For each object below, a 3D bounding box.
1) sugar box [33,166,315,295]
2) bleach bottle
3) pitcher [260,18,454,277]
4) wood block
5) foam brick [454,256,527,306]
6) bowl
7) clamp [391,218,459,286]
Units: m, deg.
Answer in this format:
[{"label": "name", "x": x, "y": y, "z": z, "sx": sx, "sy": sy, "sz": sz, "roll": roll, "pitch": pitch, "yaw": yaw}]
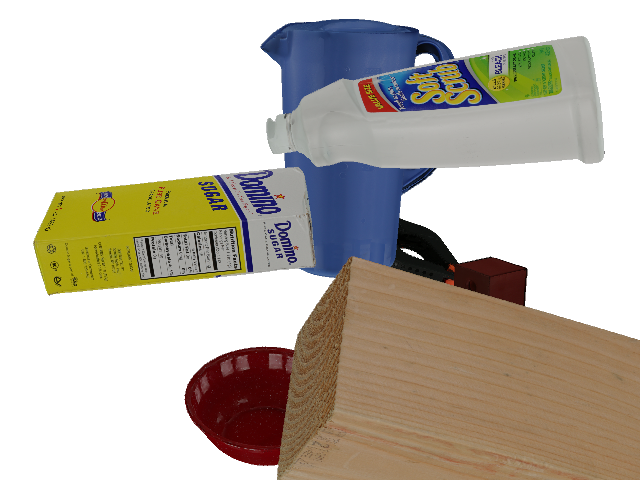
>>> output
[{"label": "sugar box", "x": -0.094, "y": -0.009, "z": 0.715, "sx": 0.176, "sy": 0.048, "sz": 0.093, "roll": -9, "pitch": 24, "yaw": -1}, {"label": "bleach bottle", "x": 0.082, "y": -0.092, "z": 0.813, "sx": 0.251, "sy": 0.068, "sz": 0.102, "roll": -7, "pitch": 42, "yaw": 13}, {"label": "pitcher", "x": 0.035, "y": -0.092, "z": 1.040, "sx": 0.149, "sy": 0.243, "sz": 0.144, "roll": 12, "pitch": 19, "yaw": 34}, {"label": "wood block", "x": 0.092, "y": 0.093, "z": 0.554, "sx": 0.206, "sy": 0.090, "sz": 0.090, "roll": 16, "pitch": -37, "yaw": -12}, {"label": "foam brick", "x": 0.165, "y": 0.061, "z": 1.046, "sx": 0.051, "sy": 0.078, "sz": 0.053, "roll": -11, "pitch": 18, "yaw": -34}, {"label": "bowl", "x": -0.055, "y": 0.176, "z": 1.078, "sx": 0.162, "sy": 0.055, "sz": 0.162, "roll": 1, "pitch": 31, "yaw": -1}, {"label": "clamp", "x": 0.069, "y": -0.002, "z": 1.249, "sx": 0.210, "sy": 0.036, "sz": 0.164, "roll": 38, "pitch": 43, "yaw": 26}]
